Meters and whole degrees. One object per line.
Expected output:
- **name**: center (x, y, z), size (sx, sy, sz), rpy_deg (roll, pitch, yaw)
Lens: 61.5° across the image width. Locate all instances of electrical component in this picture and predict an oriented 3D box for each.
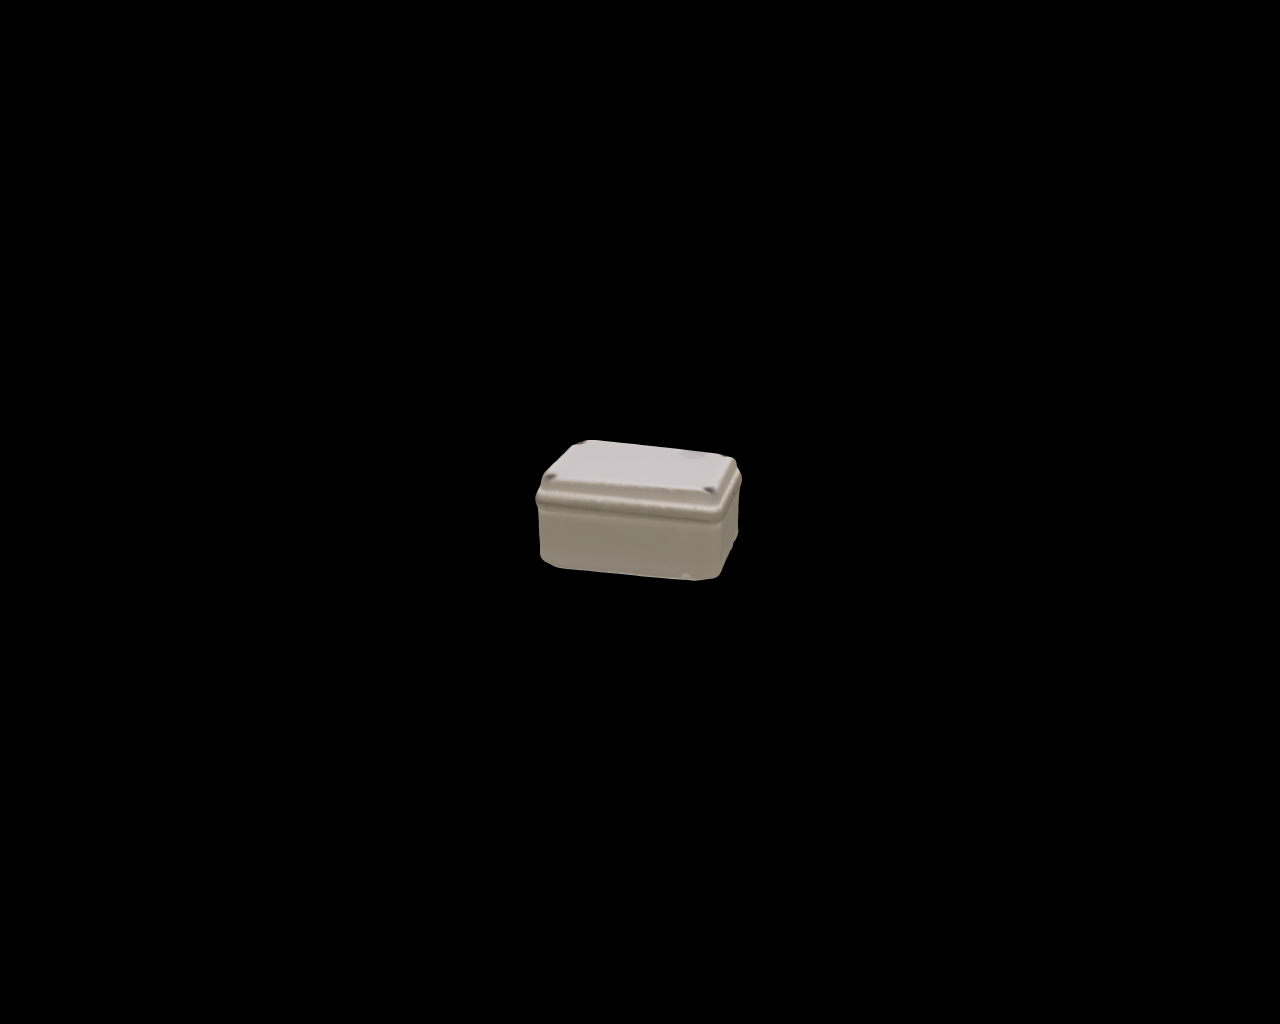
- **electrical component**: center (0.001, -0.003, 0.650), size (0.113, 0.057, 0.078), rpy_deg (6, 24, 14)
